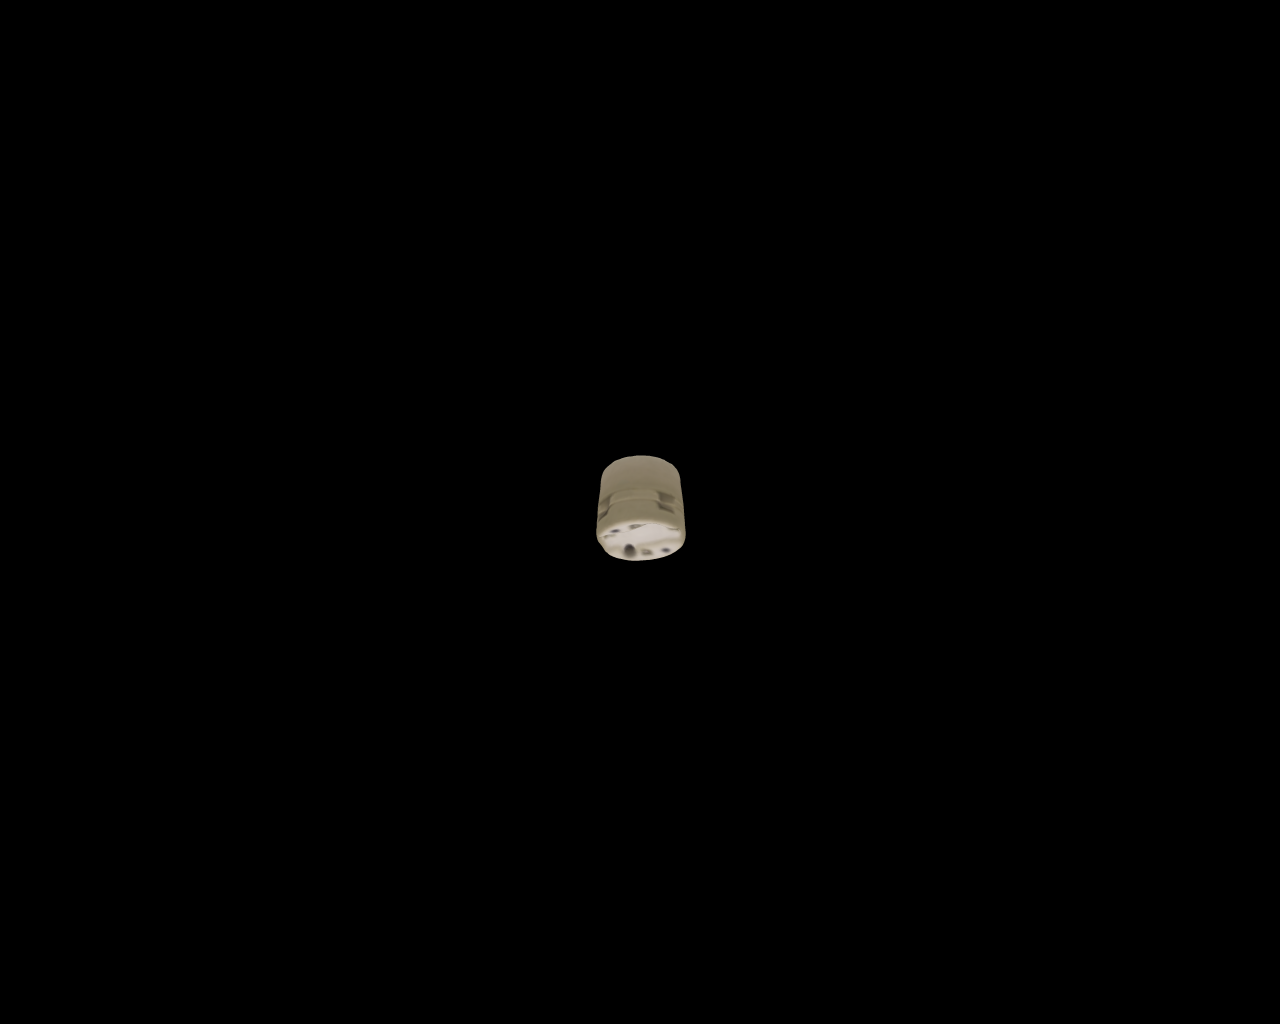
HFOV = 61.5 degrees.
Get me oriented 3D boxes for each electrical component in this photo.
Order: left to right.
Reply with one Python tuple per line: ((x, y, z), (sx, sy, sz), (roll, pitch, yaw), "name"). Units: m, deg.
((0.001, -0.003, 0.650), (0.055, 0.047, 0.055), (0, -29, 0), "electrical component")
